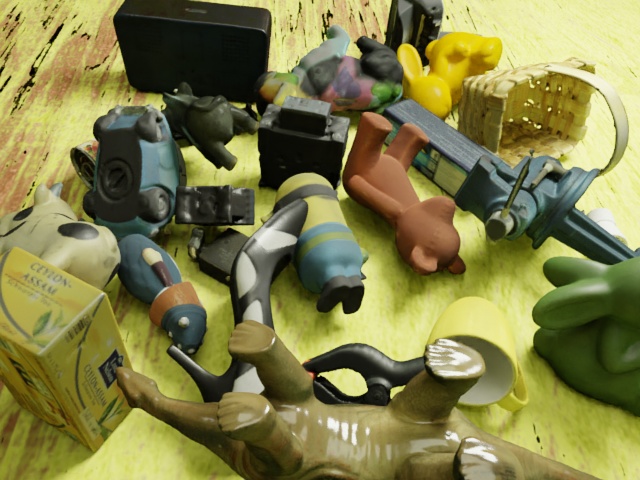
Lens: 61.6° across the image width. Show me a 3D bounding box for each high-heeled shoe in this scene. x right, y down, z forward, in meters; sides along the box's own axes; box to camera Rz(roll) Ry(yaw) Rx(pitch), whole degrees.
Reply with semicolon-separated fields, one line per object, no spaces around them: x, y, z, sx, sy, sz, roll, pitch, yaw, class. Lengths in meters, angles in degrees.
-0.037;0.076;0.533;0.145;0.086;0.249;37;63;-1;high-heeled shoe

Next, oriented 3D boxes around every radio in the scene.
-0.193;-0.298;0.847;0.230;0.131;0.073;6;47;-1;radio

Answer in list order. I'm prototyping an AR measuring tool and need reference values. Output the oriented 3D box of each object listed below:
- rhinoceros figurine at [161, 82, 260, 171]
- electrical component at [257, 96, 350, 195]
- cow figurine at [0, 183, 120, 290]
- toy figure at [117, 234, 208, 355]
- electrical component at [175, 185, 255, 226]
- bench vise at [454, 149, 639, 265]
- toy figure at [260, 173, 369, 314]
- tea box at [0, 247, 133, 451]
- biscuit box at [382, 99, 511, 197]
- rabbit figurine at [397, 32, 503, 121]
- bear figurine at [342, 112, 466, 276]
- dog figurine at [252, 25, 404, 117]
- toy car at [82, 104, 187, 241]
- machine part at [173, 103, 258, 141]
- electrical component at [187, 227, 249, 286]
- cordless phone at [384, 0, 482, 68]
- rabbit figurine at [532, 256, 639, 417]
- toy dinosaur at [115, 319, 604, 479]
-0.154;-0.146;0.685;0.112;0.073;0.190;31;-2;-30;rhinoceros figurine
-0.023;-0.122;0.704;0.115;0.134;0.058;9;47;4;electrical component
-0.283;0.003;0.566;0.195;0.085;0.127;12;45;37;cow figurine
-0.164;0.056;0.567;0.058;0.064;0.155;-38;65;-17;toy figure
-0.119;-0.041;0.660;0.075;0.119;0.047;1;89;12;electrical component
0.289;-0.022;0.632;0.241;0.128;0.223;38;28;16;bench vise
0.002;-0.001;0.624;0.089;0.082;0.180;-42;47;15;toy figure
-0.220;0.097;0.452;0.098;0.169;0.068;25;51;14;tea box
0.174;-0.129;0.784;0.063;0.059;0.203;-28;57;-27;biscuit box
0.196;-0.262;0.877;0.162;0.121;0.173;30;70;11;rabbit figurine
0.113;-0.052;0.662;0.120;0.131;0.196;4;33;-42;bear figurine
0.008;-0.223;0.824;0.192;0.108;0.219;29;55;15;dog figurine
-0.214;-0.078;0.655;0.109;0.161;0.103;2;0;20;toy car
-0.163;-0.179;0.805;0.139;0.039;0.084;-7;43;-11;machine part
-0.104;0.019;0.623;0.102;0.045;0.078;32;53;21;electrical component
0.213;-0.375;0.956;0.184;0.146;0.089;1;56;-2;cordless phone
0.299;0.070;0.540;0.159;0.170;0.121;22;48;12;rabbit figurine
0.070;0.168;0.402;0.472;0.198;0.105;13;46;5;toy dinosaur
